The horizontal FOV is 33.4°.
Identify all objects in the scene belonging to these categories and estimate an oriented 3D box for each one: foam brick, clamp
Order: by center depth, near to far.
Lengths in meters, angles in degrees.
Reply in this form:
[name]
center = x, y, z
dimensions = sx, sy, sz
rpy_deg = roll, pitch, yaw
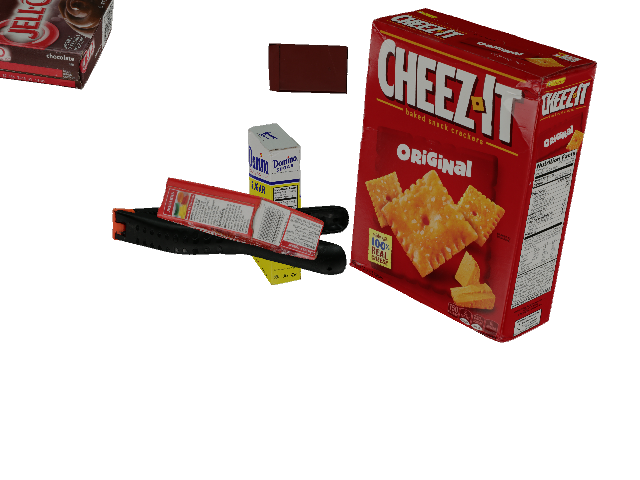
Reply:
[clamp]
center = -0.072, -0.005, 0.903
dimensions = 0.210, 0.036, 0.164
rpy_deg = 2, 13, -5
[foam brick]
center = -0.014, -0.185, 1.151
dimensions = 0.078, 0.051, 0.053
rpy_deg = -1, 11, -14

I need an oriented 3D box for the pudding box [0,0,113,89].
[pudding box]
center = -0.224, -0.169, 0.870
dimensions = 0.090, 0.039, 0.113
rpy_deg = 8, 35, -1

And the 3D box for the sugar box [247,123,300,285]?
[sugar box]
center = -0.057, -0.045, 1.300
dimensions = 0.048, 0.176, 0.093
rpy_deg = -11, 26, -17

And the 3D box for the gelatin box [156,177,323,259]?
[gelatin box]
center = -0.050, -0.013, 0.692
dimensions = 0.073, 0.030, 0.089
rpy_deg = 14, -3, 28

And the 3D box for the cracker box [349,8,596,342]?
[cracker box]
center = 0.107, -0.051, 0.816
dimensions = 0.071, 0.214, 0.164
rpy_deg = -21, 36, -39
